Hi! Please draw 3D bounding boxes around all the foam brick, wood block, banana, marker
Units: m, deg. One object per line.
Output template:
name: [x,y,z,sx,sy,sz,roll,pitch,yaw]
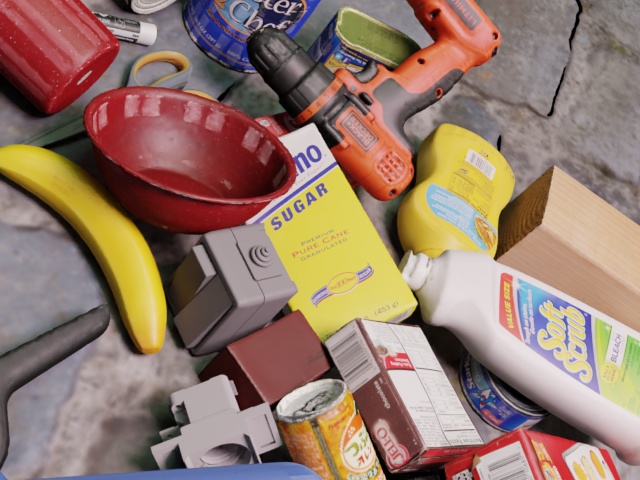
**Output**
foam brick: [-0.038,0.095,0.775,0.078,0.051,0.053,-24,75,-44]
wood block: [0.268,0.035,1.011,0.206,0.091,0.090,33,44,-10]
banana: [-0.168,-0.005,0.771,0.198,0.037,0.069,44,63,3]
marker: [-0.196,-0.184,0.897,0.120,0.020,0.020,7,55,-32]

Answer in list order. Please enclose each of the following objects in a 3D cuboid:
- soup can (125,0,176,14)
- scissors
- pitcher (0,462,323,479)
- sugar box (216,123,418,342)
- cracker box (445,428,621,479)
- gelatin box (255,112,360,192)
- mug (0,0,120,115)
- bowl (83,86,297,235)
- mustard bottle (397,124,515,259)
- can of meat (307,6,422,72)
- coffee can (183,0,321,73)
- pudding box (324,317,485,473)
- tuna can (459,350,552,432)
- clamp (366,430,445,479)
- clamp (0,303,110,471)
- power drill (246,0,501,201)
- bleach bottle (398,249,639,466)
soup can: [-0.165,-0.260,0.941,0.068,0.069,0.102,-24,74,-44]
scissors: [-0.150,-0.094,0.862,0.096,0.016,0.201,37,44,0]
pitcher: [-0.103,0.203,0.604,0.242,0.149,0.145,2,42,-38]
sugar box: [-0.006,0.001,0.849,0.093,0.048,0.176,-26,74,-13]
cracker box: [0.180,0.230,0.759,0.213,0.072,0.164,25,40,-57]
gelatin box: [-0.015,-0.072,0.933,0.073,0.030,0.089,-19,71,-43]
mug: [-0.206,-0.154,0.824,0.081,0.093,0.117,45,18,-4]
bowl: [-0.101,-0.052,0.791,0.162,0.055,0.162,16,29,-10]
mustard bottle: [0.118,-0.019,0.967,0.096,0.058,0.191,37,44,-13]
can of meat: [0.037,-0.160,0.997,0.102,0.084,0.057,22,48,-21]
coffee can: [-0.047,-0.232,0.952,0.102,0.141,0.103,19,49,-23]
pudding box: [0.063,0.114,0.781,0.089,0.039,0.113,14,43,-53]
tuna can: [0.163,0.119,0.912,0.086,0.034,0.086,19,49,-23]
clamp: [0.100,0.187,0.814,0.120,0.039,0.171,-32,81,-42]
clamp: [-0.218,0.091,0.658,0.164,0.036,0.210,20,50,-23]
power drill: [0.051,-0.155,0.921,0.187,0.057,0.184,-46,103,-13]
bleach bottle: [0.174,0.085,0.873,0.250,0.068,0.102,28,60,-7]
